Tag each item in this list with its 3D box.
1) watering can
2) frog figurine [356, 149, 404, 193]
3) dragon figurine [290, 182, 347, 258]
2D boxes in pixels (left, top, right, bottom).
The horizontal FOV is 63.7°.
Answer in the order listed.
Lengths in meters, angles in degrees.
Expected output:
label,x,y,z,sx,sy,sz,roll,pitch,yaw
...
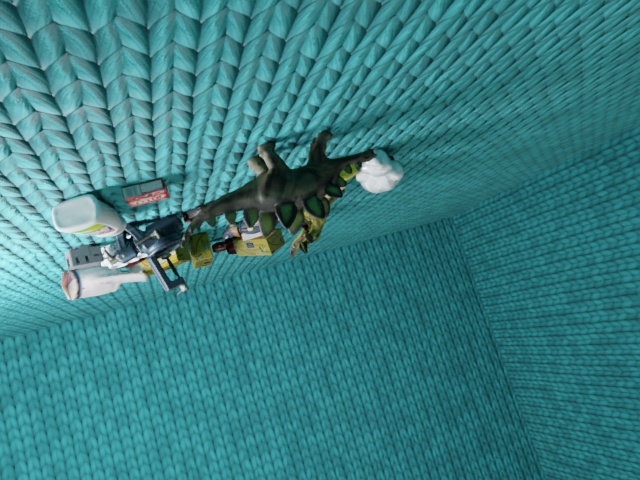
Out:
label,x,y,z,sx,sy,sz,roll,pitch,yaw
watering can,-0.733,0.134,1.734,0.226,0.104,0.346,-12,-175,-40
frog figurine,0.171,-0.193,1.455,0.137,0.122,0.160,2,-176,1
dragon figurine,0.005,-0.086,1.699,0.246,0.123,0.403,-42,173,-23
